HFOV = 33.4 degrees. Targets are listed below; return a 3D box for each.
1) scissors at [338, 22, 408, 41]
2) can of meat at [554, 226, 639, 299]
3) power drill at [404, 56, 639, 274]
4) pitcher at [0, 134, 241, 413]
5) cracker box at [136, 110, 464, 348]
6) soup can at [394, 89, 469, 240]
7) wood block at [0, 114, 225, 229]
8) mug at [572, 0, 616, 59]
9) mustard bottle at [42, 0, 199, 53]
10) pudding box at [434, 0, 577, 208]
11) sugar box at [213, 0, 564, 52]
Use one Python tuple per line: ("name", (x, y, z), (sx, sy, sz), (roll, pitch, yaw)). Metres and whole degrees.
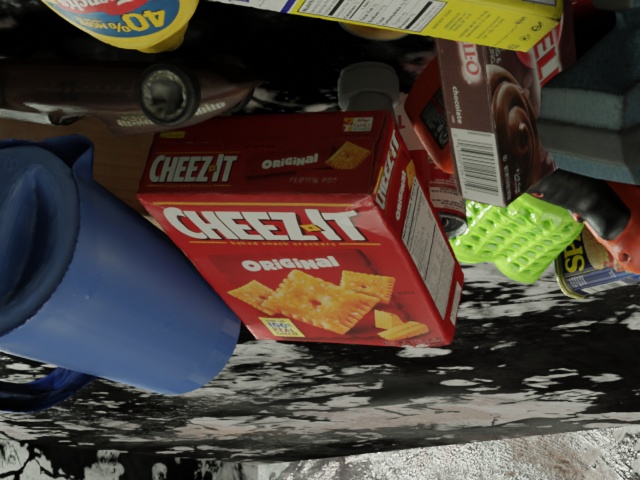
("scissors", (-0.006, -0.154, 0.634), (0.201, 0.016, 0.096), (5, 161, -19))
("can of meat", (0.265, -0.004, 0.992), (0.084, 0.102, 0.057), (-18, 157, 37))
("power drill", (0.153, -0.064, 0.762), (0.187, 0.184, 0.057), (23, 113, -26))
("pitcher", (-0.162, 0.043, 0.749), (0.149, 0.145, 0.242), (-17, 155, 19))
("cracker box", (-0.005, 0.001, 0.741), (0.164, 0.072, 0.213), (0, 151, 22))
("soup can", (0.075, -0.055, 0.809), (0.068, 0.102, 0.068), (-1, 163, -1))
("wood block", (-0.177, -0.052, 0.823), (0.205, 0.090, 0.091), (4, 163, -18))
("mug", (0.191, -0.096, 0.680), (0.081, 0.117, 0.093), (9, 133, -44))
("mustard bottle", (-0.115, -0.150, 0.566), (0.096, 0.058, 0.191), (0, 164, 15))
("pudding box", (0.111, -0.088, 0.611), (0.039, 0.113, 0.089), (16, -143, 41))
("sugar box", (0.030, -0.151, 0.518), (0.176, 0.093, 0.048), (5, 161, -17))
